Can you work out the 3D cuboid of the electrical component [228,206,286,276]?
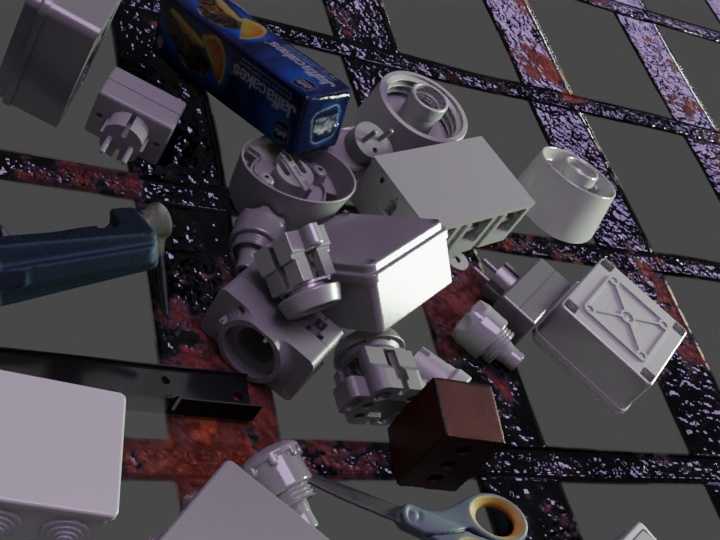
[{"bbox_3d":[-0.085,-0.019,0.861,0.043,0.043,0.062,26,43,-11],"label":"electrical component"}]

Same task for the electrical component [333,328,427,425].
[{"bbox_3d":[0.012,0.080,0.823,0.078,0.058,0.057,9,48,-37],"label":"electrical component"}]

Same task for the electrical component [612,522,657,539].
[{"bbox_3d":[0.214,0.246,0.801,0.096,0.061,0.062,49,43,15],"label":"electrical component"}]

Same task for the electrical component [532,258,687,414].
[{"bbox_3d":[0.230,0.059,0.991,0.109,0.056,0.109,43,41,8],"label":"electrical component"}]

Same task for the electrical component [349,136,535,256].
[{"bbox_3d":[0.075,-0.063,0.996,0.150,0.061,0.089,-16,62,-42],"label":"electrical component"}]

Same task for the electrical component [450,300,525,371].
[{"bbox_3d":[0.112,0.060,0.922,0.062,0.043,0.043,41,41,4],"label":"electrical component"}]

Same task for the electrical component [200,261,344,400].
[{"bbox_3d":[-0.068,0.047,0.805,0.089,0.050,0.056,40,40,5],"label":"electrical component"}]

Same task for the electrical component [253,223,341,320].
[{"bbox_3d":[-0.043,0.003,0.779,0.048,0.066,0.055,-15,80,-42],"label":"electrical component"}]

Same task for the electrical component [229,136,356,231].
[{"bbox_3d":[-0.059,-0.074,0.914,0.099,0.064,0.099,19,44,-19],"label":"electrical component"}]

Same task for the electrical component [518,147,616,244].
[{"bbox_3d":[0.216,-0.082,1.127,0.099,0.064,0.099,24,29,-14],"label":"electrical component"}]

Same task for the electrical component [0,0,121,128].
[{"bbox_3d":[-0.241,-0.181,0.855,0.057,0.113,0.078,27,42,-14],"label":"electrical component"}]

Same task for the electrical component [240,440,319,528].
[{"bbox_3d":[-0.051,0.150,0.727,0.048,0.048,0.062,-19,71,-43],"label":"electrical component"}]

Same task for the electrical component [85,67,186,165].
[{"bbox_3d":[-0.189,-0.114,0.878,0.066,0.047,0.076,27,43,-12],"label":"electrical component"}]

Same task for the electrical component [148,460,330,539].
[{"bbox_3d":[-0.080,0.183,0.671,0.100,0.048,0.099,38,41,3],"label":"electrical component"}]

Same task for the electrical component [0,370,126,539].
[{"bbox_3d":[-0.195,0.116,0.656,0.100,0.048,0.099,15,45,-23],"label":"electrical component"}]

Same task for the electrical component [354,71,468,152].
[{"bbox_3d":[0.055,-0.150,1.066,0.108,0.060,0.108,19,44,-19],"label":"electrical component"}]

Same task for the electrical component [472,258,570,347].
[{"bbox_3d":[0.134,0.019,0.972,0.076,0.047,0.083,43,42,8],"label":"electrical component"}]

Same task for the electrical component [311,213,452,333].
[{"bbox_3d":[0.000,0.000,0.851,0.109,0.056,0.109,6,25,36],"label":"electrical component"}]

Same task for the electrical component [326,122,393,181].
[{"bbox_3d":[-0.001,-0.110,0.976,0.077,0.079,0.044,-10,76,-40],"label":"electrical component"}]

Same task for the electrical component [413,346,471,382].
[{"bbox_3d":[0.060,0.088,0.863,0.046,0.040,0.040,37,41,10],"label":"electrical component"}]
